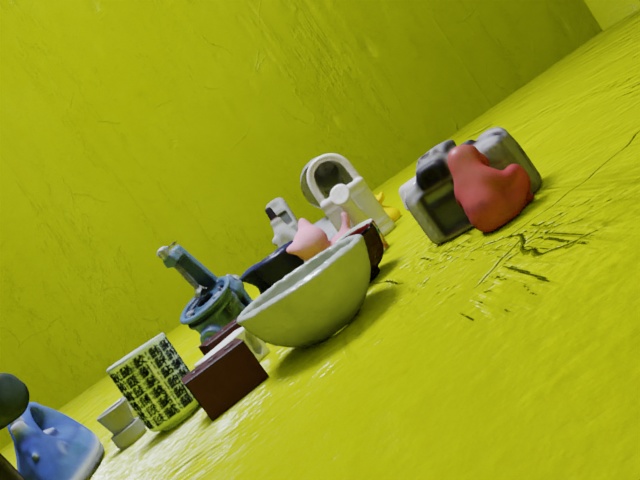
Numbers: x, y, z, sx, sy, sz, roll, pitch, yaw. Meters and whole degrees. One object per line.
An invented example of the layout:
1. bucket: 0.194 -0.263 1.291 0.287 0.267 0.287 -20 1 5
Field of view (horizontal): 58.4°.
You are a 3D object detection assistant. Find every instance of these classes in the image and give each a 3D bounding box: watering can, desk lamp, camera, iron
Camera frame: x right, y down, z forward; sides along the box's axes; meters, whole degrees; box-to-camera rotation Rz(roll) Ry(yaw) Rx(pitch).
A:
1. watering can: 0.052 -0.079 1.091 0.101 0.194 0.172 -36 4 -14
2. desk lamp: 0.047 -0.108 1.363 0.118 0.213 0.203 -34 4 11
3. camera: 0.182 -0.083 0.693 0.143 0.101 0.137 -32 4 34
4. iron: -0.387 0.281 0.792 0.119 0.141 0.258 -37 4 -26

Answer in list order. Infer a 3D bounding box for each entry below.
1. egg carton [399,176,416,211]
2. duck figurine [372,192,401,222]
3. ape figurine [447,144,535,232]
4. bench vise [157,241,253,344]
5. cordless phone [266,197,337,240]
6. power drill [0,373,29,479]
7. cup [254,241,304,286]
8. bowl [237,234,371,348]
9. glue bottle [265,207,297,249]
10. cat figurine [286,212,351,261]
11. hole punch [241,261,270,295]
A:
1. egg carton: 0.184 -0.080 0.892 0.107 0.069 0.150 -35 4 -4
2. duck figurine: 0.105 -0.057 1.195 0.104 0.086 0.077 -34 4 15
3. ape figurine: 0.166 -0.059 0.590 0.076 0.092 0.077 -37 5 -33
4. bench vise: -0.227 0.097 1.117 0.121 0.220 0.207 -35 4 1
5. cordless phone: -0.028 -0.034 1.305 0.147 0.185 0.094 -35 4 2
6. power drill: -0.383 0.251 0.607 0.229 0.208 0.075 -34 4 9
7. cup: -0.053 0.057 1.056 0.091 0.095 0.118 -32 5 38
8. bowl: -0.005 0.068 0.631 0.167 0.075 0.167 -35 4 3
9. glue bottle: -0.062 0.006 1.187 0.078 0.173 0.037 -34 4 6
10. cat figurine: 0.009 0.004 1.007 0.128 0.118 0.067 -35 4 1
11. hole punch: -0.106 0.081 1.265 0.108 0.091 0.101 -32 5 35
